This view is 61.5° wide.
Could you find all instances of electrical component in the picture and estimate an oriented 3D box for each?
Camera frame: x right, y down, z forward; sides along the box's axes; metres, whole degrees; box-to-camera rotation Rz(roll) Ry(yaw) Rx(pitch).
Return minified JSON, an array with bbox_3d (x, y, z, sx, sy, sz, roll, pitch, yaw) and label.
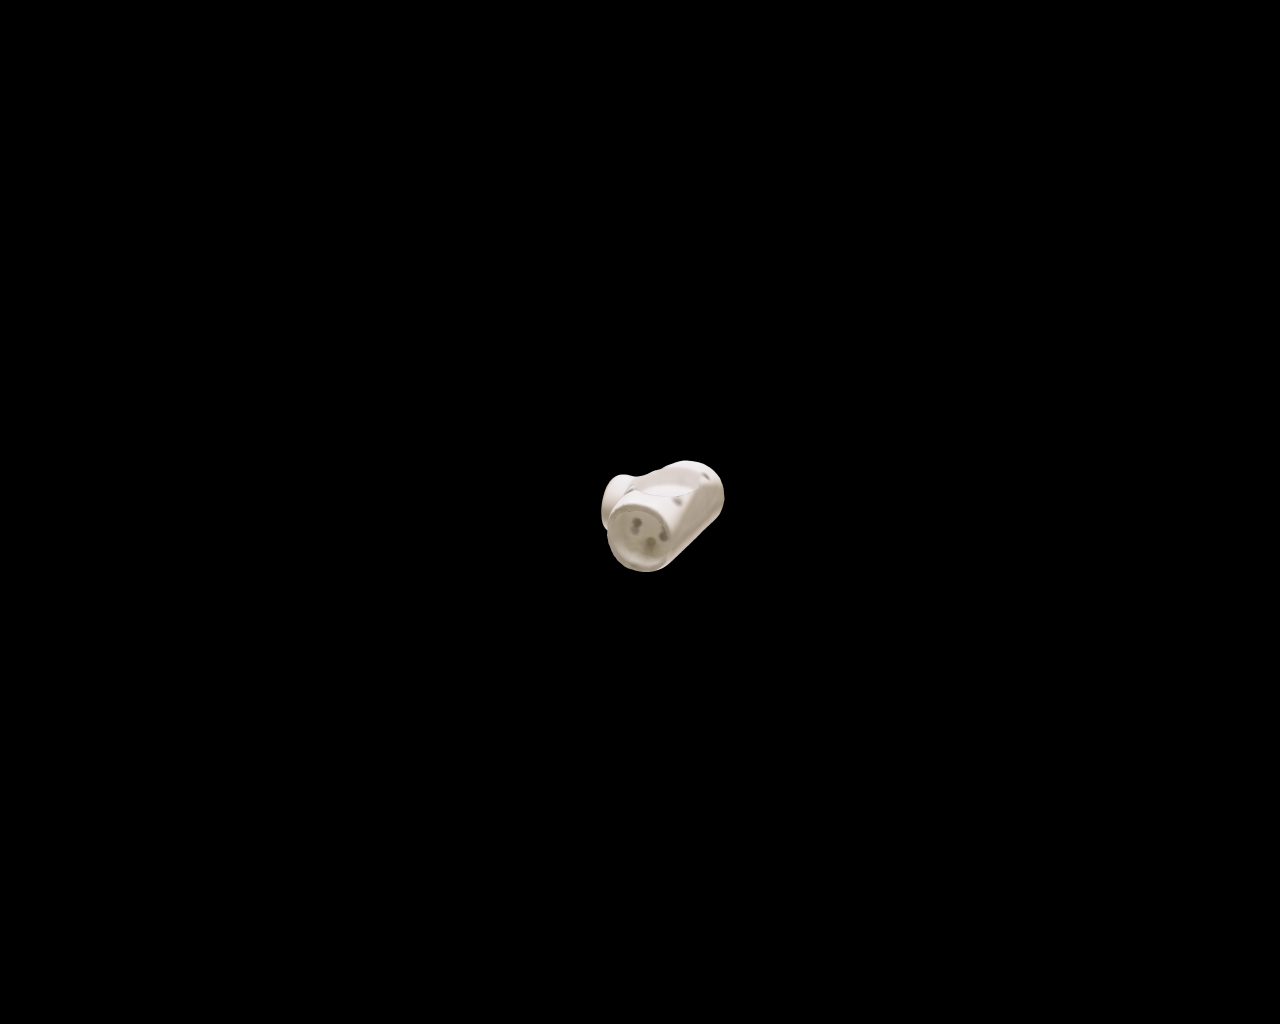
[{"bbox_3d":[0.001,-0.003,0.650,0.079,0.044,0.077,12,27,25],"label":"electrical component"}]
